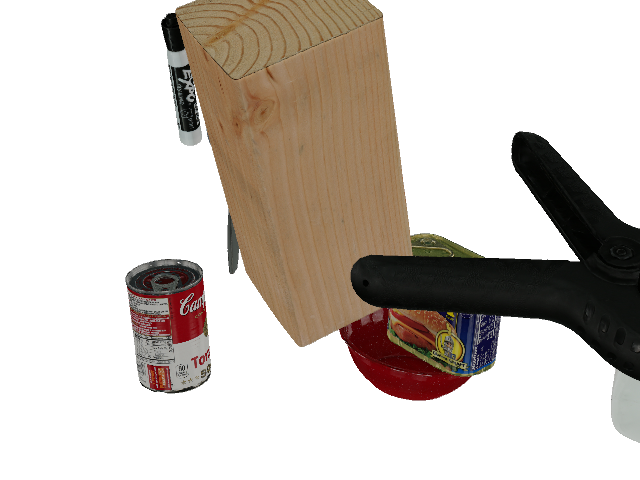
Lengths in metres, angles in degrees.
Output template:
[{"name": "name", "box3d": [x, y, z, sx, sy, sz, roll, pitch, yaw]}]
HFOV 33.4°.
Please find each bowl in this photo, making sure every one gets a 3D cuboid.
[{"name": "bowl", "box3d": [0.097, 0.122, 1.128, 0.162, 0.055, 0.162, 5, 24, -3]}]

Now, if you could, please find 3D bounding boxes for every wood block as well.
[{"name": "wood block", "box3d": [-0.010, -0.048, 0.642, 0.090, 0.206, 0.090, -25, 44, -14]}]

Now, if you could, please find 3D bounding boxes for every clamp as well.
[{"name": "clamp", "box3d": [0.130, 0.022, 0.509, 0.164, 0.036, 0.210, -32, 48, -33]}]

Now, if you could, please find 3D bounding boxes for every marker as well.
[{"name": "marker", "box3d": [-0.111, -0.128, 0.855, 0.020, 0.121, 0.020, -2, 44, 2]}]

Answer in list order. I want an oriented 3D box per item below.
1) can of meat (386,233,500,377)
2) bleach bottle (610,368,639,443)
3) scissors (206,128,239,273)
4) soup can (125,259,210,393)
[{"name": "can of meat", "box3d": [0.101, 0.053, 0.874, 0.057, 0.084, 0.102, -20, 34, -37]}, {"name": "bleach bottle", "box3d": [0.270, 0.065, 0.755, 0.103, 0.068, 0.250, 11, 22, 20]}, {"name": "scissors", "box3d": [-0.079, -0.068, 1.226, 0.096, 0.202, 0.016, -11, -6, -15]}, {"name": "soup can", "box3d": [-0.134, 0.077, 0.951, 0.068, 0.102, 0.068, -2, 23, 1]}]
